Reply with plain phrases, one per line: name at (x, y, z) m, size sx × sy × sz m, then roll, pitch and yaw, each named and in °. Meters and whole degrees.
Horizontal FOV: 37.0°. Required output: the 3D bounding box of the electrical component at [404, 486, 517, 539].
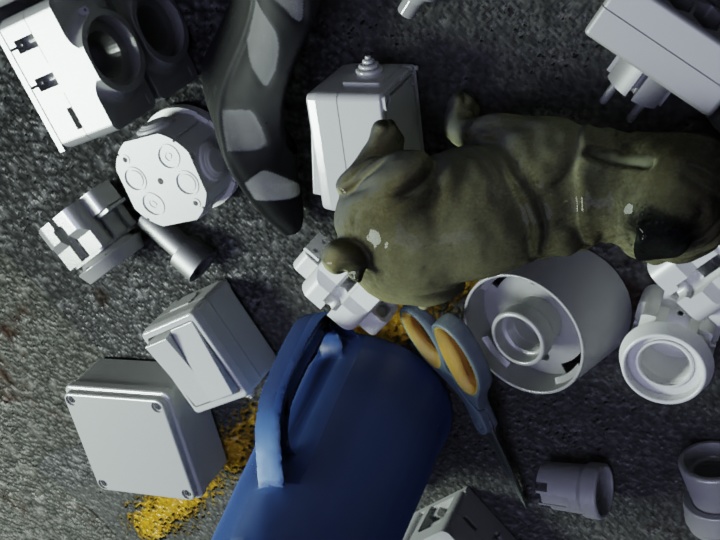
electrical component at (0.054, 0.252, 0.874) m, size 0.089 × 0.061 × 0.150 m, roll 48°, pitch 128°, yaw -7°

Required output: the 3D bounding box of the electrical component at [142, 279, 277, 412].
electrical component at (-0.116, 0.068, 0.846) m, size 0.062 × 0.061 × 0.096 m, roll -22°, pitch 107°, yaw 35°

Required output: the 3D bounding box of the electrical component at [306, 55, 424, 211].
electrical component at (0.002, -0.091, 0.690) m, size 0.061 × 0.061 × 0.096 m, roll 5°, pitch 121°, yaw 24°

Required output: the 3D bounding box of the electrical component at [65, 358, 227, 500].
electrical component at (-0.183, 0.135, 0.924) m, size 0.109 × 0.056 × 0.108 m, roll 1°, pitch 119°, yaw 26°

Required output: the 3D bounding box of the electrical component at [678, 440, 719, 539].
electrical component at (0.241, 0.151, 0.730) m, size 0.045 × 0.045 × 0.055 m, roll 0°, pitch 119°, yaw 27°

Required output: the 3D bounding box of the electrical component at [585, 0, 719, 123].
electrical component at (0.164, -0.117, 0.603) m, size 0.083 × 0.047 × 0.075 m, roll 35°, pitch 128°, yaw 3°

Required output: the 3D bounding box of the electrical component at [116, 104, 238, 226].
electrical component at (-0.130, -0.074, 0.773) m, size 0.080 × 0.051 × 0.080 m, roll 12°, pitch 124°, yaw 19°

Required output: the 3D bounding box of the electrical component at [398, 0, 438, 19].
electrical component at (0.042, -0.175, 0.636) m, size 0.035 × 0.035 × 0.061 m, roll 37°, pitch 131°, yaw 1°

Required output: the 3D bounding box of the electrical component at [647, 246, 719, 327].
electrical component at (0.212, -0.011, 0.638) m, size 0.078 × 0.058 × 0.057 m, roll 43°, pitch 131°, yaw -3°

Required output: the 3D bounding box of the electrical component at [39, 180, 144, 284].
electrical component at (-0.206, -0.026, 0.836) m, size 0.078 × 0.058 × 0.057 m, roll -31°, pitch 99°, yaw 37°

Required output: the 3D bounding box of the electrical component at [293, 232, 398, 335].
electrical component at (0.000, 0.000, 0.750) m, size 0.078 × 0.058 × 0.057 m, roll 41°, pitch 131°, yaw -1°

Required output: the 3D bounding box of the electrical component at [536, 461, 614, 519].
electrical component at (0.156, 0.158, 0.781) m, size 0.046 × 0.040 × 0.040 m, roll 0°, pitch 119°, yaw 33°

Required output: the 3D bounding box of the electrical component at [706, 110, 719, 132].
electrical component at (0.230, -0.081, 0.595) m, size 0.081 × 0.043 × 0.043 m, roll -29°, pitch 103°, yaw 36°

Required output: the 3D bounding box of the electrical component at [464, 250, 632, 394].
electrical component at (0.122, 0.032, 0.720) m, size 0.099 × 0.064 × 0.099 m, roll 22°, pitch 129°, yaw 30°

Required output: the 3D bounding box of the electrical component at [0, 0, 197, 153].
electrical component at (-0.188, -0.187, 0.698) m, size 0.060 × 0.105 × 0.186 m, roll -13°, pitch 112°, yaw 32°

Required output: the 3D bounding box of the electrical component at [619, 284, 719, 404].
electrical component at (0.197, 0.048, 0.681) m, size 0.058 × 0.057 × 0.078 m, roll 17°, pitch 125°, yaw 17°
